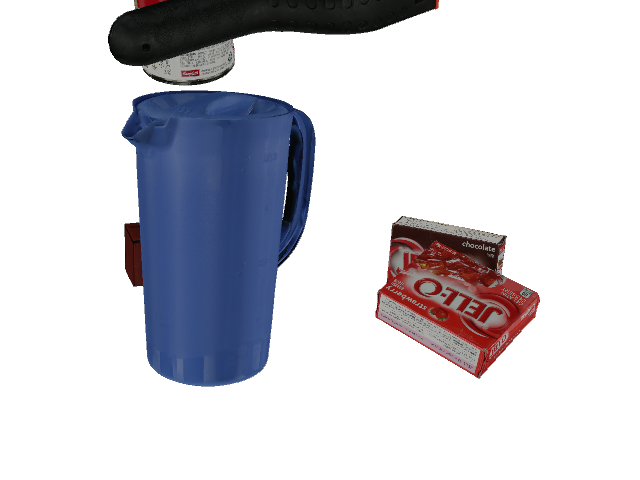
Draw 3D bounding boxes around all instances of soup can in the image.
[{"bbox_3d":[-0.092,-0.165,0.720,0.068,0.102,0.068,0,37,0],"label":"soup can"}]

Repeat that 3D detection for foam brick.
[{"bbox_3d":[-0.161,0.011,1.108,0.078,0.051,0.053,-5,22,-19],"label":"foam brick"}]

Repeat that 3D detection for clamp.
[{"bbox_3d":[-0.025,-0.118,0.517,0.171,0.039,0.120,-2,40,2],"label":"clamp"}]

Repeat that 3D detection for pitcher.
[{"bbox_3d":[-0.086,-0.006,0.921,0.149,0.243,0.145,4,18,2],"label":"pitcher"}]

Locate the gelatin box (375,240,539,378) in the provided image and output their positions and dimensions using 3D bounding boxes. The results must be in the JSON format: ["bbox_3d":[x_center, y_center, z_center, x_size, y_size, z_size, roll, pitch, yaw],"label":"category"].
[{"bbox_3d":[0.095,0.045,0.739,0.089,0.030,0.073,29,46,26],"label":"gelatin box"}]

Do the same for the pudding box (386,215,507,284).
[{"bbox_3d":[0.124,0.030,1.068,0.114,0.090,0.039,10,22,18],"label":"pudding box"}]
